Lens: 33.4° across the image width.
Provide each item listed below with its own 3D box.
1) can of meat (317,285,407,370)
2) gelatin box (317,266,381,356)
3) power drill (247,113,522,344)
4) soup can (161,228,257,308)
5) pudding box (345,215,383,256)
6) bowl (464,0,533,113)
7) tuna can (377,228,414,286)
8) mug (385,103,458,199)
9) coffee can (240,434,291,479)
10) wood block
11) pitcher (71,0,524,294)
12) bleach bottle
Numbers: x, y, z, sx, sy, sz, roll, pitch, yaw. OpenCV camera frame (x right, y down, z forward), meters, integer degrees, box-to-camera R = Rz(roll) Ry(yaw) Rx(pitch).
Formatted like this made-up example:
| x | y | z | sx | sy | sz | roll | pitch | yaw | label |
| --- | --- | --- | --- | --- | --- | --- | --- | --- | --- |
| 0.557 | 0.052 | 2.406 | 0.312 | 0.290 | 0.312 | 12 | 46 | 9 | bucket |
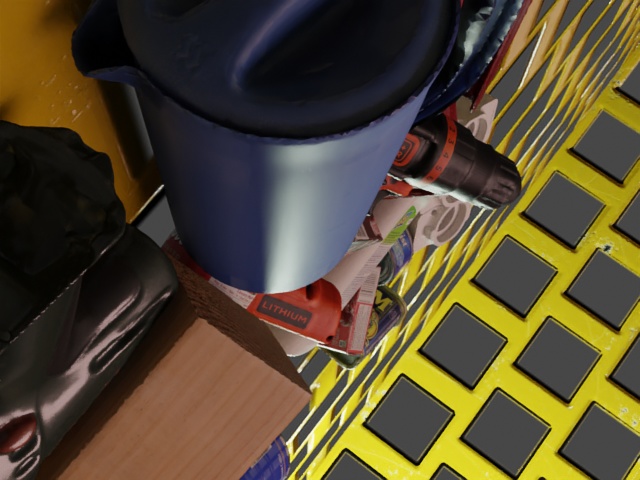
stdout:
| x | y | z | sx | sy | sz | roll | pitch | yaw | label |
| --- | --- | --- | --- | --- | --- | --- | --- | --- | --- |
| 0.028 | 0.078 | 1.146 | 0.083 | 0.102 | 0.057 | -43 | 165 | -36 | can of meat |
| 0.014 | 0.061 | 1.033 | 0.030 | 0.073 | 0.089 | 13 | 90 | -50 | gelatin box |
| 0.025 | -0.017 | 0.741 | 0.188 | 0.184 | 0.057 | -55 | -154 | 23 | power drill |
| -0.081 | 0.036 | 0.671 | 0.102 | 0.068 | 0.068 | -54 | 168 | 1 | soup can |
| -0.005 | 0.001 | 0.851 | 0.090 | 0.039 | 0.113 | -23 | 173 | 13 | pudding box |
| 0.128 | -0.180 | 0.803 | 0.162 | 0.055 | 0.162 | -62 | 174 | -12 | bowl |
| 0.047 | 0.003 | 1.043 | 0.033 | 0.086 | 0.086 | -43 | 164 | -35 | tuna can |
| 0.056 | -0.076 | 0.834 | 0.093 | 0.117 | 0.081 | 169 | -81 | -72 | mug |
| -0.109 | 0.251 | 1.095 | 0.140 | 0.103 | 0.103 | -41 | 162 | -50 | coffee can |
| -0.113 | 0.121 | 0.599 | 0.206 | 0.090 | 0.091 | -49 | -149 | 4 | wood block |
| -0.011 | -0.061 | 0.506 | 0.145 | 0.149 | 0.243 | -63 | 175 | -19 | pitcher |
| 0.041 | -0.009 | 0.953 | 0.251 | 0.068 | 0.102 | -49 | 172 | 13 | bleach bottle |
